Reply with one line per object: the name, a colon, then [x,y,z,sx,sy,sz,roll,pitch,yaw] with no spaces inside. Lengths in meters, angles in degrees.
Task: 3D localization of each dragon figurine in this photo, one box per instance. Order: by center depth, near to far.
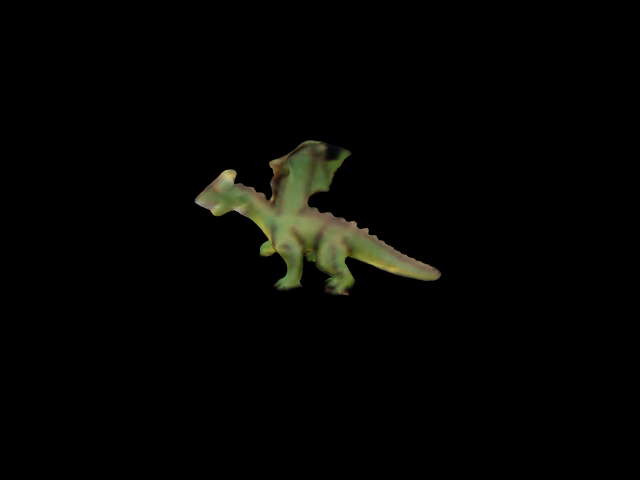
dragon figurine: [0.003,-0.043,0.850,0.410,0.238,0.125,1,29,2]
